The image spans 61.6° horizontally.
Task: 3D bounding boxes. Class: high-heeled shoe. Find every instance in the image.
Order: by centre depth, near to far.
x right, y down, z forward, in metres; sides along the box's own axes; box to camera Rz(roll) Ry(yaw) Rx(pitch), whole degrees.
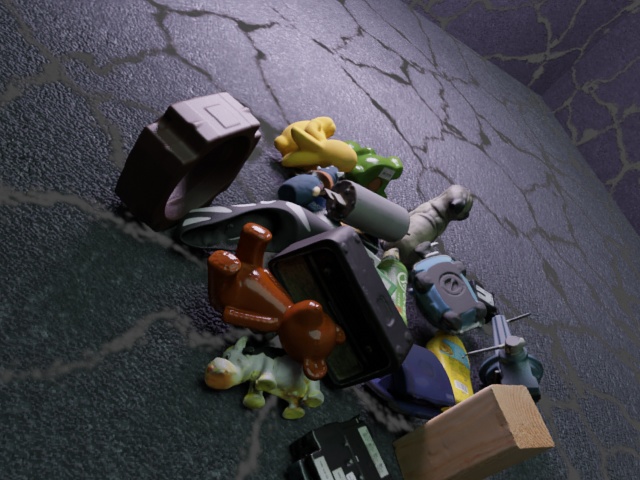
[{"bbox_3d":[-0.095,-0.012,0.844,0.249,0.086,0.145,5,14,6],"label":"high-heeled shoe"}]

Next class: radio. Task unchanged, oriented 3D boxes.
[{"bbox_3d":[0.034,0.100,0.805,0.229,0.131,0.073,61,33,-8],"label":"radio"}]

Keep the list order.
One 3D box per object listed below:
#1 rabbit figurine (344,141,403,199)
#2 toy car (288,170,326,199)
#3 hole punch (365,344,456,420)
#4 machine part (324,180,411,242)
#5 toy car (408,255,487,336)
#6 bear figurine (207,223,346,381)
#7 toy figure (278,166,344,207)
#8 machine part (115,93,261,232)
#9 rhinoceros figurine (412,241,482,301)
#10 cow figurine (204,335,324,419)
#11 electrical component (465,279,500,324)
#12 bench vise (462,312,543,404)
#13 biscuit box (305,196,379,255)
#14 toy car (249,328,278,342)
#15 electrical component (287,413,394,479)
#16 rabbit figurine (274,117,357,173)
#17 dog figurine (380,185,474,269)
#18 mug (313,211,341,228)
[{"bbox_3d":[0.078,-0.170,1.243,0.159,0.121,0.170,5,32,-33],"label":"rabbit figurine"},{"bbox_3d":[0.029,-0.089,1.099,0.202,0.053,0.089,32,-7,-16],"label":"toy car"},{"bbox_3d":[0.151,0.224,0.858,0.142,0.092,0.116,24,4,-31],"label":"hole punch"},{"bbox_3d":[0.093,-0.051,1.011,0.243,0.079,0.079,20,41,-43],"label":"machine part"},{"bbox_3d":[0.239,0.116,1.035,0.109,0.102,0.162,-18,64,-23],"label":"toy car"},{"bbox_3d":[-0.053,0.087,0.725,0.196,0.131,0.120,29,39,14],"label":"bear figurine"},{"bbox_3d":[-0.015,-0.101,0.989,0.064,0.057,0.154,43,38,15],"label":"toy figure"},{"bbox_3d":[-0.197,-0.120,0.814,0.087,0.201,0.201,43,35,6],"label":"machine part"},{"bbox_3d":[0.259,0.089,1.119,0.190,0.112,0.073,50,24,-5],"label":"rhinoceros figurine"},{"bbox_3d":[-0.078,0.177,0.741,0.167,0.068,0.098,27,33,-27],"label":"cow figurine"},{"bbox_3d":[0.349,0.132,1.225,0.119,0.047,0.075,27,38,-22],"label":"electrical component"},{"bbox_3d":[0.363,0.228,1.040,0.223,0.129,0.241,60,23,-30],"label":"bench vise"},{"bbox_3d":[0.020,-0.028,1.054,0.202,0.063,0.059,31,36,-18],"label":"biscuit box"},{"bbox_3d":[-0.060,0.088,0.863,0.073,0.056,0.202,49,36,-3],"label":"toy car"},{"bbox_3d":[0.023,0.306,0.718,0.134,0.058,0.115,1,51,-44],"label":"electrical component"},{"bbox_3d":[-0.003,-0.188,1.098,0.162,0.121,0.173,3,22,-47],"label":"rabbit figurine"},{"bbox_3d":[0.234,-0.035,1.163,0.121,0.190,0.172,42,37,-3],"label":"dog figurine"},{"bbox_3d":[-0.002,-0.003,0.962,0.109,0.080,0.107,30,17,-21],"label":"mug"}]
